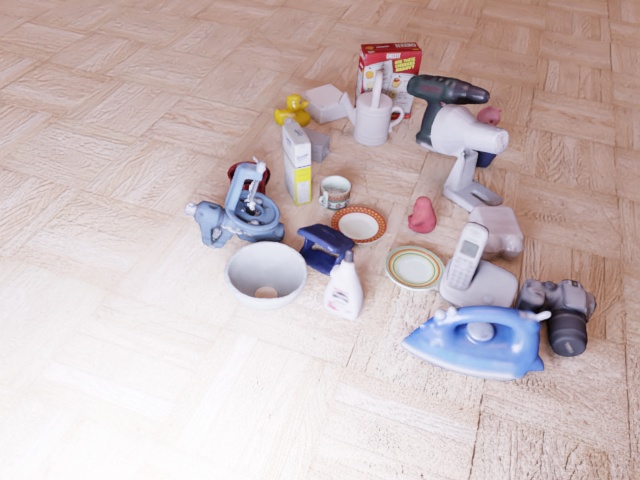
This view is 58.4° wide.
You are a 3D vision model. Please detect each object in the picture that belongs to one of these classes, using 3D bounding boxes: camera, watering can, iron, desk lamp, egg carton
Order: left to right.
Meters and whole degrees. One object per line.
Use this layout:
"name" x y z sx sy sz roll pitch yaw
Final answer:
"watering can" 0.139 -0.360 1.547 0.173 0.194 0.100 -7 45 -11
"desk lamp" 0.363 -0.201 1.384 0.118 0.214 0.202 -30 53 -30
"iron" 0.285 0.166 1.045 0.258 0.141 0.118 5 44 1
"egg carton" 0.398 -0.021 1.302 0.107 0.069 0.150 1 44 -3
"camera" 0.462 0.147 1.109 0.143 0.101 0.137 11 44 7

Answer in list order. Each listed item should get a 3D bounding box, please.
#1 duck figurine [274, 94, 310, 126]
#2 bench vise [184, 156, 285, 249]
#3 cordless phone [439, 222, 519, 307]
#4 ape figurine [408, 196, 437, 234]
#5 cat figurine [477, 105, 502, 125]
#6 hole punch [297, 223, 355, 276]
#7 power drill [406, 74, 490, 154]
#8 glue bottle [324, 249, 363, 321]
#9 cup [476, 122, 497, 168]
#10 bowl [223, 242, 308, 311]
"duck figurine" -0.078 -0.371 1.619 0.104 0.086 0.077 -5 44 -9
"bench vise" -0.177 -0.070 1.199 0.208 0.220 0.121 -10 45 -14
"cordless phone" 0.323 0.058 1.129 0.147 0.185 0.094 22 46 18
"ape figurine" 0.234 -0.063 1.317 0.076 0.092 0.078 32 50 26
"cat figurine" 0.444 -0.328 1.593 0.128 0.118 0.067 -2 44 -7
"hole punch" 0.011 0.004 1.229 0.108 0.091 0.101 28 49 23
"power drill" 0.330 -0.342 1.533 0.229 0.208 0.076 30 50 25
"glue bottle" 0.048 0.080 1.093 0.078 0.173 0.037 18 45 15
"cup" 0.435 -0.250 1.527 0.091 0.095 0.117 6 44 2
"bowl" -0.108 0.085 1.147 0.167 0.075 0.167 2 44 -2
